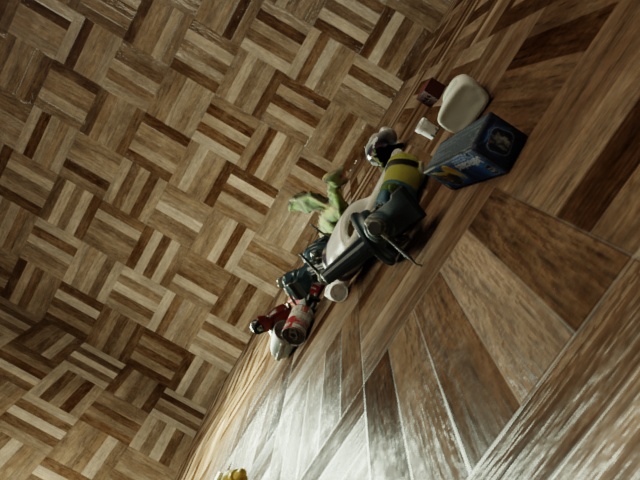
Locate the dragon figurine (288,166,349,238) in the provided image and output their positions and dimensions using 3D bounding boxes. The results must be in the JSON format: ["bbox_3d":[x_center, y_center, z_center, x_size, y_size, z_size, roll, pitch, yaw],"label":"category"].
[{"bbox_3d":[0.005,-0.088,1.758,0.402,0.242,0.125,-53,12,40],"label":"dragon figurine"}]

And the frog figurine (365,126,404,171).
[{"bbox_3d":[0.209,-0.314,1.711,0.163,0.122,0.134,-90,10,-59],"label":"frog figurine"}]

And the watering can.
[{"bbox_3d":[0.102,-0.044,1.188,0.355,0.104,0.219,-60,-1,-35],"label":"watering can"}]
